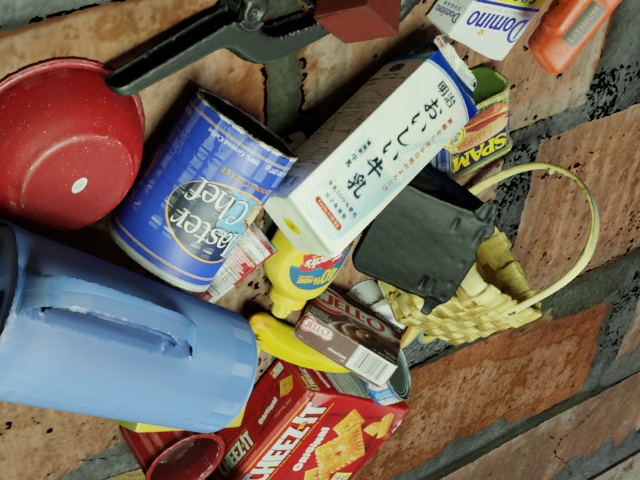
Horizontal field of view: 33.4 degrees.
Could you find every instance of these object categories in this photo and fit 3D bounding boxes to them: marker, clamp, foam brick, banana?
[{"bbox_3d":[-0.042,-0.080,0.988,0.121,0.020,0.020,-28,142,-16],"label":"marker"},{"bbox_3d":[-0.062,-0.194,0.837,0.209,0.036,0.165,-11,132,-38],"label":"clamp"},{"bbox_3d":[0.034,-0.206,0.864,0.051,0.053,0.078,31,62,-53],"label":"foam brick"},{"bbox_3d":[-0.026,0.112,1.173,0.070,0.037,0.197,-12,154,39],"label":"banana"}]

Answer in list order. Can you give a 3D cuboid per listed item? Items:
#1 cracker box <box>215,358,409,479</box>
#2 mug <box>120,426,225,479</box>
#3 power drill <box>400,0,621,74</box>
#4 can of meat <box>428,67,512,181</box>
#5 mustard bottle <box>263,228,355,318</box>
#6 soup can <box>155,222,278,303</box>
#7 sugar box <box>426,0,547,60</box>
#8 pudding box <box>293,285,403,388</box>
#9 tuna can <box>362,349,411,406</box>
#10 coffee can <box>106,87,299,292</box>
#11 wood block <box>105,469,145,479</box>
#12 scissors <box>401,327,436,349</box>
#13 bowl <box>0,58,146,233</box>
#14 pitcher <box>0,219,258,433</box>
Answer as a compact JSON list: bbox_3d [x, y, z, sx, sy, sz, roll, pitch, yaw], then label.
[{"bbox_3d":[-0.011,0.233,1.302,0.213,0.072,0.164,20,114,-50],"label":"cracker box"},{"bbox_3d":[-0.159,0.219,1.146,0.093,0.082,0.117,-31,143,-12],"label":"mug"},{"bbox_3d":[0.155,-0.224,0.921,0.187,0.057,0.185,31,112,-23],"label":"power drill"},{"bbox_3d":[0.146,-0.119,1.087,0.102,0.057,0.084,-29,140,-16],"label":"can of meat"},{"bbox_3d":[-0.007,0.002,1.074,0.096,0.058,0.192,-9,134,-46],"label":"mustard bottle"},{"bbox_3d":[-0.099,0.016,0.998,0.102,0.069,0.068,-39,144,-1],"label":"soup can"},{"bbox_3d":[0.185,-0.256,0.986,0.093,0.048,0.176,12,119,-47],"label":"sugar box"},{"bbox_3d":[0.031,0.099,1.141,0.039,0.113,0.090,-54,-175,23],"label":"pudding box"},{"bbox_3d":[0.077,0.156,1.287,0.034,0.086,0.086,-20,150,21],"label":"tuna can"},{"bbox_3d":[-0.099,-0.042,0.898,0.102,0.103,0.140,22,107,-51],"label":"coffee can"},{"bbox_3d":[-0.220,0.368,1.242,0.090,0.091,0.206,-12,136,-32],"label":"wood block"},{"bbox_3d":[0.163,0.063,1.328,0.202,0.016,0.096,-48,145,10],"label":"scissors"},{"bbox_3d":[-0.200,-0.060,0.839,0.162,0.055,0.162,-24,141,-21],"label":"bowl"},{"bbox_3d":[-0.164,0.079,0.845,0.242,0.149,0.145,21,109,-37],"label":"pitcher"}]
